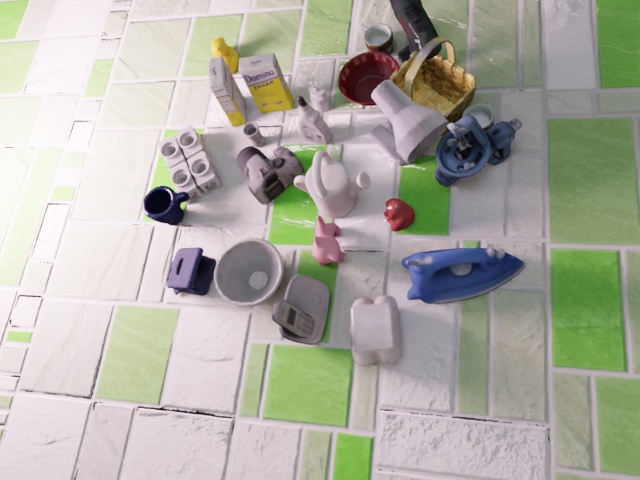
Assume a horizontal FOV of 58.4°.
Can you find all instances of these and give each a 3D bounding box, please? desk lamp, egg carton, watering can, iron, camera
[{"bbox_3d":[0.192,-0.257,1.303,0.118,0.214,0.202,-39,64,-4],"label":"desk lamp"},{"bbox_3d":[0.116,0.193,1.217,0.107,0.069,0.150,-7,67,11],"label":"egg carton"},{"bbox_3d":[0.026,-0.135,1.305,0.172,0.194,0.101,-16,65,7],"label":"watering can"},{"bbox_3d":[0.299,0.050,1.190,0.258,0.142,0.118,-11,66,10],"label":"iron"},{"bbox_3d":[-0.137,-0.186,1.419,0.143,0.101,0.136,-41,65,-4],"label":"camera"}]

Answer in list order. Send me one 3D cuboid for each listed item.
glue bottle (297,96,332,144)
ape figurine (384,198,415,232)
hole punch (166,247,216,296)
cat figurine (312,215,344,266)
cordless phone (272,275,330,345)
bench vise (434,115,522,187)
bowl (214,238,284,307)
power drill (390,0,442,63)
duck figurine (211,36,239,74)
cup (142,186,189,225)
[{"bbox_3d":[-0.025,-0.296,1.396,0.078,0.173,0.037,17,73,20],"label":"glue bottle"},{"bbox_3d":[0.174,-0.063,1.295,0.076,0.092,0.078,5,70,16],"label":"ape figurine"},{"bbox_3d":[-0.316,0.073,1.362,0.101,0.091,0.109,7,70,17],"label":"hole punch"},{"bbox_3d":[0.012,0.005,1.293,0.067,0.118,0.127,-14,65,8],"label":"cat figurine"},{"bbox_3d":[-0.047,0.137,1.216,0.094,0.185,0.147,3,69,16],"label":"cordless phone"},{"bbox_3d":[0.336,-0.227,1.251,0.207,0.220,0.121,-45,65,-7],"label":"bench vise"},{"bbox_3d":[-0.154,0.083,1.326,0.167,0.075,0.167,-5,67,12],"label":"bowl"},{"bbox_3d":[0.226,-0.508,1.401,0.075,0.209,0.229,-27,64,2],"label":"power drill"},{"bbox_3d":[-0.273,-0.519,1.598,0.077,0.086,0.104,-10,66,10],"label":"duck figurine"},{"bbox_3d":[-0.371,-0.082,1.437,0.117,0.095,0.091,-19,65,6],"label":"cup"}]
